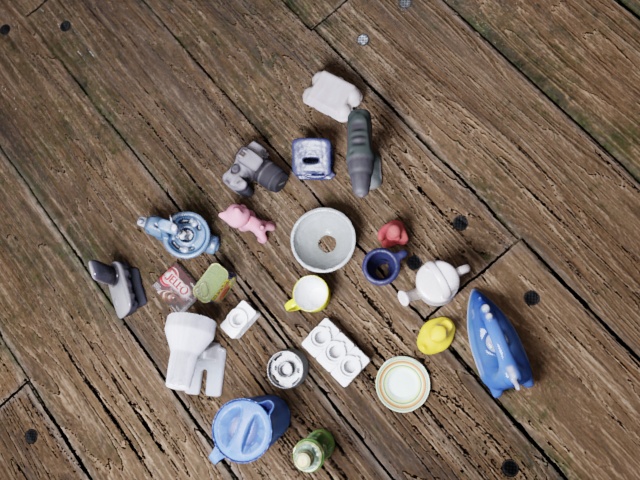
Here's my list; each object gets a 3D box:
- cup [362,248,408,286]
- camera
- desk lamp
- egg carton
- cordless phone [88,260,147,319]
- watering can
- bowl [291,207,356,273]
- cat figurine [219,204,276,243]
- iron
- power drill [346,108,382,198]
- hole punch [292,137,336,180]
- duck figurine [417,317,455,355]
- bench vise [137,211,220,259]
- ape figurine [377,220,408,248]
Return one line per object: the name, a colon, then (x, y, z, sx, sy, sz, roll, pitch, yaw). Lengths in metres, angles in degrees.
cup: (0.164, 0.064, 1.411, 0.117, 0.095, 0.091, -32, 76, 3)
camera: (-0.165, -0.174, 1.508, 0.136, 0.101, 0.143, 35, 87, 14)
desk lamp: (-0.304, 0.282, 1.392, 0.117, 0.214, 0.203, 2, 80, 10)
egg carton: (0.034, -0.383, 1.527, 0.150, 0.069, 0.107, 30, 86, 14)
cordless phone: (-0.536, 0.123, 1.475, 0.094, 0.185, 0.147, -25, 77, 5)
watering can: (0.268, 0.103, 1.335, 0.100, 0.194, 0.173, 41, 89, 14)
bowl: (0.013, 0.005, 1.458, 0.167, 0.075, 0.167, -2, 80, 10)
cat figurine: (-0.191, -0.051, 1.482, 0.127, 0.118, 0.067, 27, 85, 14)
iron: (0.403, 0.228, 1.316, 0.118, 0.141, 0.258, -20, 77, 6)
power drill: (0.107, -0.194, 1.409, 0.075, 0.208, 0.230, -5, 79, 9)
hole punch: (-0.017, -0.210, 1.494, 0.108, 0.091, 0.101, 1, 80, 10)
duck figurine: (0.277, 0.228, 1.366, 0.104, 0.086, 0.077, -43, 76, 0)
bench vise: (-0.381, -0.015, 1.455, 0.207, 0.220, 0.121, -2, 80, 10)
ape figurine: (0.183, -0.017, 1.424, 0.077, 0.092, 0.076, 28, 86, 14)
